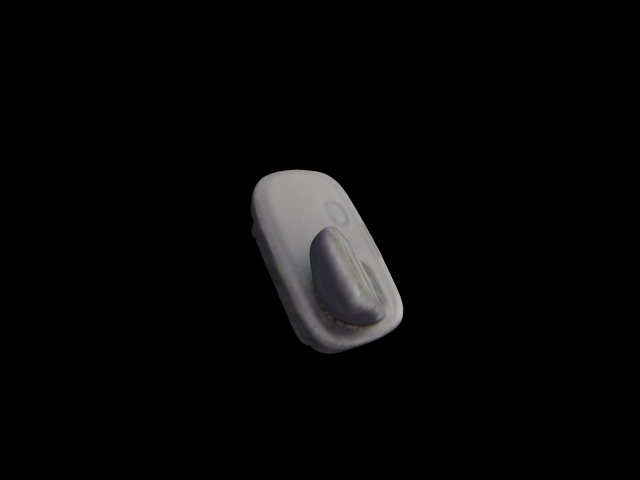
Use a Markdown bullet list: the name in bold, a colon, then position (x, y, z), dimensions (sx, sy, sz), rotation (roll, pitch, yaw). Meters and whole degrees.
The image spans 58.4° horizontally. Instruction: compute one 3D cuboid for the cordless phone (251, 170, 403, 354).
- **cordless phone**: position (0.004, 0.001, 0.400), dimensions (0.094, 0.185, 0.147), rotation (-27, 76, -7)
